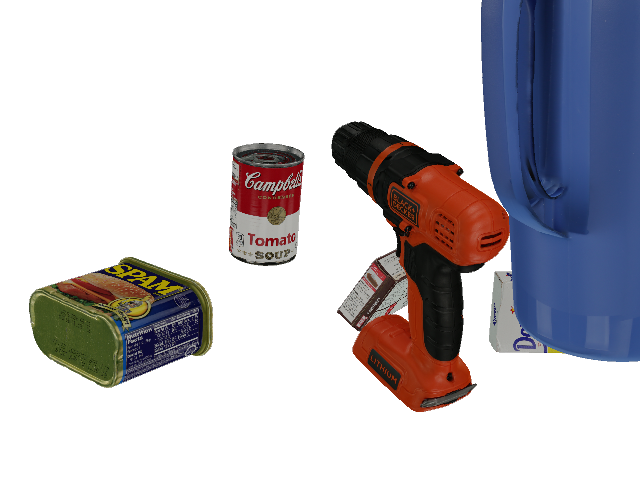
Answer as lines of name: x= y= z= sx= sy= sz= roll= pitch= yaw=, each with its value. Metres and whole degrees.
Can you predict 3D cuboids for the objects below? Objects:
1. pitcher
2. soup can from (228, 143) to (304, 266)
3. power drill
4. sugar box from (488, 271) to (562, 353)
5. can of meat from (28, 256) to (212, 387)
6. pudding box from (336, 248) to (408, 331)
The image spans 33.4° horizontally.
pitcher: x=0.150 y=-0.060 z=0.557 sx=0.149 sy=0.243 sz=0.145 roll=-3 pitch=23 yaw=1
soup can: x=-0.053 y=-0.035 z=1.020 sx=0.068 sy=0.102 sz=0.068 roll=4 pitch=21 yaw=-2
power drill: x=0.063 y=0.018 z=0.797 sx=0.057 sy=0.188 sz=0.185 roll=-16 pitch=34 yaw=-25
sugar box: x=0.294 y=0.087 z=1.275 sx=0.176 sy=0.093 sz=0.048 roll=0 pitch=18 yaw=-4
can of meat: x=-0.140 y=0.056 z=0.744 sx=0.102 sy=0.057 sz=0.083 roll=18 pitch=24 yaw=38
pudding box: x=0.081 y=0.046 z=1.189 sx=0.039 sy=0.090 sz=0.113 roll=45 pitch=37 yaw=16
